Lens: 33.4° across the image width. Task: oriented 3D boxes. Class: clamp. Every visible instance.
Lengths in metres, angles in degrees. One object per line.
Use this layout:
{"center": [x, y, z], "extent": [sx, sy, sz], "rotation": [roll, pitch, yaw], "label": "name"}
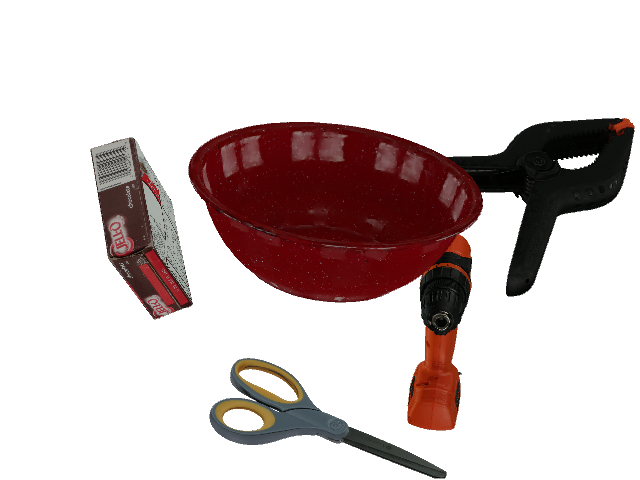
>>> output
{"center": [0.166, -0.039, 0.808], "extent": [0.209, 0.036, 0.165], "rotation": [-20, 46, -20], "label": "clamp"}

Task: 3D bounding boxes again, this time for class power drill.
{"center": [0.128, 0.104, 1.133], "extent": [0.057, 0.188, 0.184], "rotation": [8, 25, 9], "label": "power drill"}

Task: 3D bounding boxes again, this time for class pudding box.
{"center": [-0.137, -0.010, 0.819], "extent": [0.039, 0.113, 0.090], "rotation": [-17, -36, 3], "label": "pudding box"}

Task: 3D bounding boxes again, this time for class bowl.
{"center": [0.006, -0.011, 0.594], "extent": [0.162, 0.055, 0.162], "rotation": [6, 27, -3], "label": "bowl"}

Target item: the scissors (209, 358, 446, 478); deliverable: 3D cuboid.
{"center": [-0.006, 0.161, 0.867], "extent": [0.202, 0.016, 0.096], "rotation": [31, 44, 27], "label": "scissors"}
